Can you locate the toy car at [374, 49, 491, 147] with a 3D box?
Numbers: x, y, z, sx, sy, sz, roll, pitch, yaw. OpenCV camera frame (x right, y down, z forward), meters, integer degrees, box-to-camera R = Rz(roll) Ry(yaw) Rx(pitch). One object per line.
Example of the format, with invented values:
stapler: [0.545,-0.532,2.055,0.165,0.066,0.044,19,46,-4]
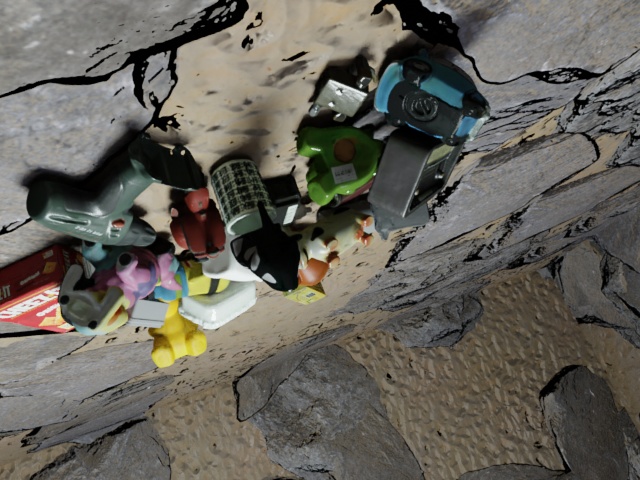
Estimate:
toy car: [0.168,-0.213,0.774,0.109,0.162,0.103,107,8,-56]

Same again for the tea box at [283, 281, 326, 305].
tea box: [-0.052,0.108,1.424,0.068,0.098,0.169,-26,162,12]

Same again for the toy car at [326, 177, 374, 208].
toy car: [0.092,-0.122,1.026,0.202,0.053,0.089,-33,169,32]

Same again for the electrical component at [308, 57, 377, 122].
electrical component: [0.035,-0.208,0.751,0.078,0.045,0.102,14,147,-13]

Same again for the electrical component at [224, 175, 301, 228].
electrical component: [-0.109,-0.057,0.975,0.134,0.058,0.114,-15,158,-21]

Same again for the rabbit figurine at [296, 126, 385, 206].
rabbit figurine: [0.030,-0.131,0.892,0.159,0.121,0.170,-25,180,-14]

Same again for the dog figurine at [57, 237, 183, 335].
dog figurine: [-0.328,0.077,0.935,0.109,0.191,0.219,20,172,15]

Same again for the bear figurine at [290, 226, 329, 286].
bear figurine: [-0.070,0.024,1.185,0.132,0.120,0.195,17,164,48]

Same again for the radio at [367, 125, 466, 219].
radio: [0.169,-0.127,0.898,0.229,0.073,0.131,-29,144,-54]

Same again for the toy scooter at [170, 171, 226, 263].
toy scooter: [-0.195,-0.016,0.870,0.075,0.135,0.183,-16,161,-23]

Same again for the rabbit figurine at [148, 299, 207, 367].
rabbit figurine: [-0.342,0.176,1.235,0.122,0.173,0.162,-18,-155,-10]

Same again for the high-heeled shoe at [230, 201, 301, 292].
high-heeled shoe: [-0.076,0.042,0.816,0.086,0.145,0.248,-16,160,-15]

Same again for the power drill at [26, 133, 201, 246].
power drill: [-0.270,-0.061,0.769,0.207,0.086,0.232,-23,160,26]

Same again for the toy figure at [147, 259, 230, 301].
toy figure: [-0.276,0.080,1.116,0.180,0.082,0.089,-17,141,-23]

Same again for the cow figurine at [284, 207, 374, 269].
cow figurine: [-0.002,-0.003,1.059,0.195,0.127,0.085,-31,130,-26]

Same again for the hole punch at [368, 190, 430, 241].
hole punch: [0.163,-0.080,1.118,0.116,0.142,0.092,-9,-170,9]

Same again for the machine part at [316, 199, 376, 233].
machine part: [0.082,-0.047,1.178,0.243,0.079,0.079,-16,160,-17]
